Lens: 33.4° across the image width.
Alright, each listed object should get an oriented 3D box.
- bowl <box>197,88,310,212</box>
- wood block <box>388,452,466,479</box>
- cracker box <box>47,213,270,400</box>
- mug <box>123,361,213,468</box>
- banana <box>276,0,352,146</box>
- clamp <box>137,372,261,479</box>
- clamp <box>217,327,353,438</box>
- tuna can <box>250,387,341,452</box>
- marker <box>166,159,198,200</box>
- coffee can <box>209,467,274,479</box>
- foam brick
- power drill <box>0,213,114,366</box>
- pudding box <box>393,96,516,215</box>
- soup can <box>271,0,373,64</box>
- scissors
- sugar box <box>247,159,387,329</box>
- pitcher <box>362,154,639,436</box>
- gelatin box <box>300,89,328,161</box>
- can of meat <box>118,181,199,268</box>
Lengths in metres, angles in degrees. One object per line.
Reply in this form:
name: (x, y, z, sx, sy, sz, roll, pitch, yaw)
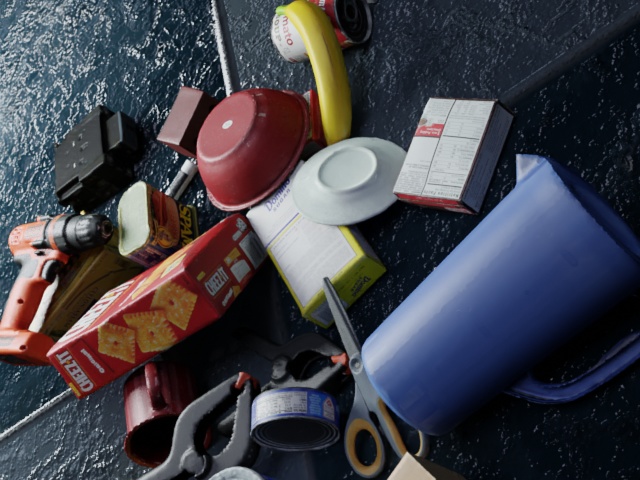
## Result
bowl: (-0.088, -0.115, 1.210, 0.162, 0.055, 0.162, -26, 46, 30)
wood block: (0.062, 0.291, 0.870, 0.206, 0.090, 0.090, -55, 43, 3)
cracker box: (-0.174, 0.068, 1.167, 0.214, 0.072, 0.164, -30, 11, 27)
mug: (-0.169, 0.176, 1.135, 0.093, 0.117, 0.081, -15, 45, -4)
banana: (0.003, -0.192, 1.183, 0.070, 0.037, 0.198, 129, 125, -64)
clamp: (-0.111, 0.232, 1.044, 0.165, 0.036, 0.210, 31, 83, 28)
clamp: (-0.036, 0.128, 1.090, 0.172, 0.039, 0.120, -21, 60, 28)
tuna can: (-0.023, 0.172, 1.019, 0.086, 0.086, 0.034, -23, 51, 32)
marker: (-0.192, -0.047, 1.346, 0.121, 0.020, 0.020, -56, 43, 3)
coffee can: (-0.035, 0.266, 0.936, 0.103, 0.140, 0.103, -22, 54, 33)
foam brick: (-0.158, -0.146, 1.347, 0.051, 0.052, 0.078, 16, 80, 46)
power drill: (-0.330, 0.057, 1.290, 0.185, 0.057, 0.187, -8, 60, 43)
pudding box: (0.132, -0.085, 1.055, 0.090, 0.039, 0.113, 11, 77, 45)
soup can: (0.001, -0.250, 1.247, 0.102, 0.068, 0.068, -10, 61, 40)
scissors: (0.030, 0.137, 1.009, 0.096, 0.016, 0.202, -50, 56, 20)
sugar box: (-0.007, 0.001, 1.130, 0.093, 0.048, 0.176, -44, 41, 13)
pitcher: (0.159, 0.061, 0.895, 0.243, 0.144, 0.149, -45, 32, 20)
gelatin box: (-0.032, -0.122, 1.233, 0.089, 0.030, 0.073, -25, 51, 31)
can of meat: (-0.194, -0.011, 1.280, 0.058, 0.083, 0.102, -31, 49, 27)
